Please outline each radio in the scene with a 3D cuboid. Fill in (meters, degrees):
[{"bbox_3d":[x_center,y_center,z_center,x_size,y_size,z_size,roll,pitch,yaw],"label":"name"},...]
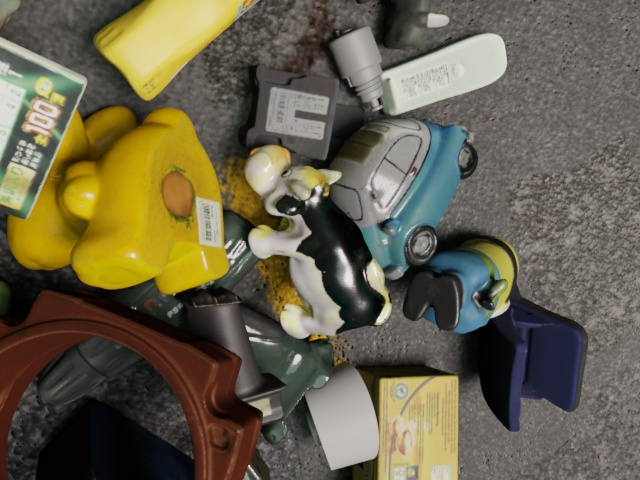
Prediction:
[{"bbox_3d":[-0.144,0.257,0.494,0.073,0.131,0.229,-48,115,-3],"label":"radio"}]

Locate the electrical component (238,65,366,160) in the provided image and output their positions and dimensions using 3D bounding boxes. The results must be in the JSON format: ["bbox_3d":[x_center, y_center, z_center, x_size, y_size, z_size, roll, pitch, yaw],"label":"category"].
[{"bbox_3d":[-0.010,-0.110,0.484,0.119,0.048,0.074,9,102,-20],"label":"electrical component"}]

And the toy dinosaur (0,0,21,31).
[{"bbox_3d":[-0.212,-0.196,0.336,0.405,0.192,0.131,-26,125,3],"label":"toy dinosaur"}]

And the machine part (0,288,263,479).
[{"bbox_3d":[-0.156,0.147,0.364,0.201,0.087,0.201,21,80,7],"label":"machine part"}]

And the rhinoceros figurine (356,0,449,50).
[{"bbox_3d":[0.071,-0.263,0.460,0.112,0.073,0.190,-4,105,-30],"label":"rhinoceros figurine"}]

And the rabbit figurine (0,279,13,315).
[{"bbox_3d":[-0.314,0.022,0.379,0.159,0.121,0.170,8,119,1],"label":"rabbit figurine"}]

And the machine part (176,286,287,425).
[{"bbox_3d":[-0.077,0.103,0.449,0.084,0.039,0.138,-16,108,-6],"label":"machine part"}]

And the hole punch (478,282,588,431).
[{"bbox_3d":[0.213,0.131,0.592,0.092,0.116,0.142,-14,111,-23],"label":"hole punch"}]

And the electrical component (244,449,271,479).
[{"bbox_3d":[-0.086,0.218,0.526,0.045,0.102,0.078,-32,103,-5],"label":"electrical component"}]

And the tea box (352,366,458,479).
[{"bbox_3d":[0.090,0.225,0.578,0.098,0.068,0.169,5,84,-21],"label":"tea box"}]

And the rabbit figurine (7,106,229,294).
[{"bbox_3d":[-0.172,-0.030,0.404,0.173,0.122,0.162,-12,88,26],"label":"rabbit figurine"}]

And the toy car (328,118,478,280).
[{"bbox_3d":[0.062,-0.053,0.486,0.102,0.109,0.161,34,88,-38],"label":"toy car"}]

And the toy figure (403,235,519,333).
[{"bbox_3d":[0.146,0.041,0.526,0.180,0.082,0.089,-1,126,-57],"label":"toy figure"}]

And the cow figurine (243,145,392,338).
[{"bbox_3d":[-0.002,-0.001,0.442,0.068,0.098,0.167,-40,117,-48],"label":"cow figurine"}]

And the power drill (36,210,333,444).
[{"bbox_3d":[-0.104,0.102,0.500,0.207,0.086,0.232,41,86,-17],"label":"power drill"}]
